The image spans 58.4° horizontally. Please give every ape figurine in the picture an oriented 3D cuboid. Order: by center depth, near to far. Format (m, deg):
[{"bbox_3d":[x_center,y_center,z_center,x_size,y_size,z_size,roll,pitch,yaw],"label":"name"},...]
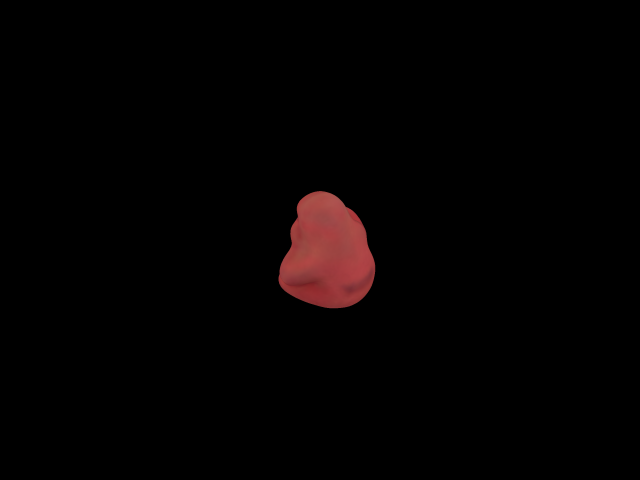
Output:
[{"bbox_3d":[0.004,0.001,0.400,0.078,0.092,0.076,-31,58,-22],"label":"ape figurine"}]
